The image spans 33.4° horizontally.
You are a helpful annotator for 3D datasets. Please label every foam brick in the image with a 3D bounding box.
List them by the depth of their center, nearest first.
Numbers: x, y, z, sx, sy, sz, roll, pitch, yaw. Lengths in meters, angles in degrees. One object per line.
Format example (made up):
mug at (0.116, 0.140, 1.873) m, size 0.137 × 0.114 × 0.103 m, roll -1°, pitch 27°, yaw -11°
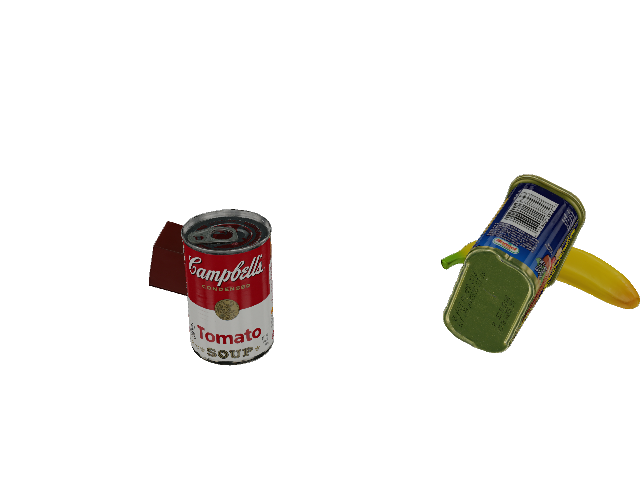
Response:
foam brick at (-0.131, 0.023, 1.094) m, size 0.078 × 0.051 × 0.053 m, roll 16°, pitch 33°, yaw 4°

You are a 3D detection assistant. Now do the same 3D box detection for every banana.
banana at (0.224, 0.028, 1.064) m, size 0.198 × 0.037 × 0.069 m, roll 10°, pitch 47°, yaw 26°

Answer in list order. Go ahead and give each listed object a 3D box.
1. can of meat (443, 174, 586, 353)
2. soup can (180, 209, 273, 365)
can of meat at (0.133, 0.019, 0.744) m, size 0.057 × 0.102 × 0.083 m, roll 29°, pitch 51°, yaw 15°
soup can at (-0.071, 0.036, 0.822) m, size 0.068 × 0.102 × 0.068 m, roll 0°, pitch 28°, yaw 0°
